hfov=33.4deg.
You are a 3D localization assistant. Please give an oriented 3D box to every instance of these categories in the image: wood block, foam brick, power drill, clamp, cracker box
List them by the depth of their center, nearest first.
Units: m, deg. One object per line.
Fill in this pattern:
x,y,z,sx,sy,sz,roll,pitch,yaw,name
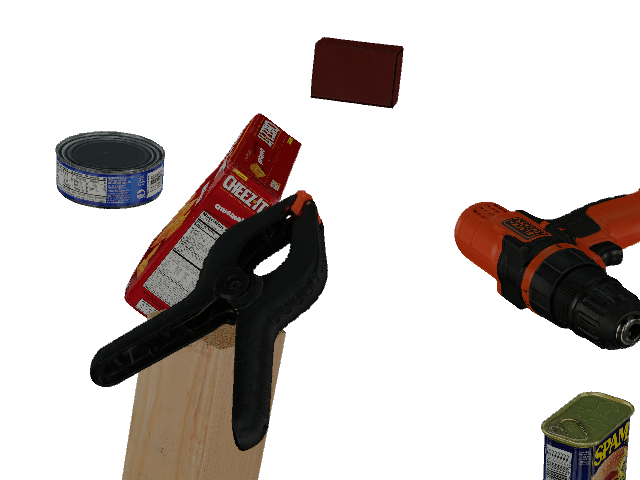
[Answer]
-0.042,0.044,0.629,0.120,0.171,0.039,30,-24,28,clamp
0.213,0.006,0.745,0.187,0.057,0.185,-13,28,-21,power drill
-0.108,0.167,0.944,0.090,0.206,0.090,21,18,32,wood block
0.034,-0.154,0.979,0.078,0.051,0.053,9,18,8,foam brick
-0.120,-0.023,1.190,0.072,0.214,0.164,36,24,-10,cracker box

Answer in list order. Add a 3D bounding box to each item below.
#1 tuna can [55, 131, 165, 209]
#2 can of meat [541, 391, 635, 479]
-0.168,-0.057,0.853,0.086,0.034,0.086,6,25,-3,tuna can
0.251,0.203,1.006,0.058,0.084,0.101,14,25,38,can of meat
